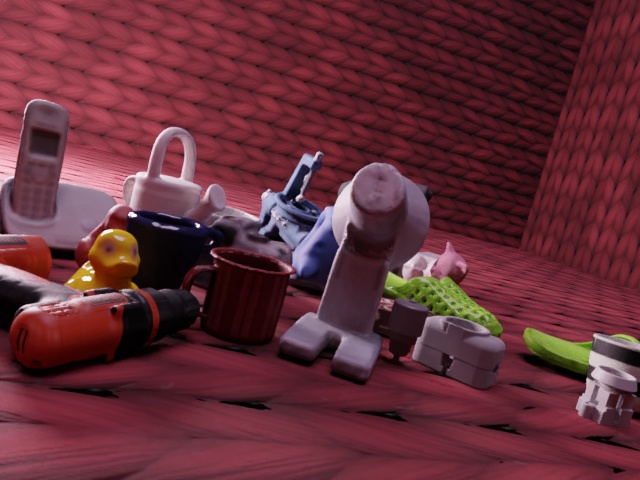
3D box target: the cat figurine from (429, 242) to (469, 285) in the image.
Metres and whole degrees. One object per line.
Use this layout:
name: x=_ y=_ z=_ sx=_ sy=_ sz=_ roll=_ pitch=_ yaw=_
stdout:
cat figurine: x=0.234 y=0.062 z=1.073 sx=0.067 sy=0.118 sz=0.128 roll=15 pitch=7 yaw=-1

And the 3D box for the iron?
iron: x=0.009 y=0.003 z=0.970 sx=0.119 sy=0.141 sz=0.258 roll=13 pitch=8 yaw=-10

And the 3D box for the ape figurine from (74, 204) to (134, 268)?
ape figurine: x=-0.242 y=0.003 z=0.674 sx=0.078 sy=0.092 sz=0.076 roll=13 pitch=8 yaw=-17

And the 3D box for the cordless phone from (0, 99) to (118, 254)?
cordless phone: x=-0.323 y=-0.076 z=0.736 sx=0.148 sy=0.185 sz=0.093 roll=8 pitch=10 yaw=-43

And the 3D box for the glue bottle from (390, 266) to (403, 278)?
glue bottle: x=0.131 y=0.005 z=1.072 sx=0.078 sy=0.173 sz=0.037 roll=11 pitch=9 yaw=-29

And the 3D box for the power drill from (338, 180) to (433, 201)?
power drill: x=0.134 y=-0.047 z=1.329 sx=0.228 sy=0.208 sz=0.076 roll=19 pitch=9 yaw=32

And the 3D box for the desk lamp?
desk lamp: x=0.052 y=0.021 z=0.646 sx=0.117 sy=0.213 sz=0.203 roll=16 pitch=8 yaw=9

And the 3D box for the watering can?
watering can: x=-0.220 y=-0.069 z=0.857 sx=0.173 sy=0.194 sz=0.101 roll=15 pitch=7 yaw=1

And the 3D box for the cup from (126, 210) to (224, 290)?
cup: x=-0.170 y=0.022 z=0.658 sx=0.118 sy=0.095 sz=0.091 roll=8 pitch=10 yaw=-43

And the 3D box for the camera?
camera: x=-0.095 y=0.021 z=0.795 sx=0.142 sy=0.101 sz=0.137 roll=17 pitch=8 yaw=19

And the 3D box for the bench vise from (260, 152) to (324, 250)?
bench vise: x=-0.069 y=-0.099 z=1.276 sx=0.206 sy=0.220 sz=0.122 roll=19 pitch=9 yaw=32

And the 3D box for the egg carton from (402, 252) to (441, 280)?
egg carton: x=0.241 y=0.069 z=1.217 sx=0.107 sy=0.069 sz=0.151 roll=19 pitch=8 yaw=28

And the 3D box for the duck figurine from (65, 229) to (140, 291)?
duck figurine: x=-0.207 y=0.030 z=0.563 sx=0.078 sy=0.086 sz=0.104 roll=9 pitch=9 yaw=-38

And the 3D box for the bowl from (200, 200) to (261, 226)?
bowl: x=-0.193 y=-0.021 z=1.012 sx=0.167 sy=0.075 sz=0.167 roll=15 pitch=7 yaw=-2
